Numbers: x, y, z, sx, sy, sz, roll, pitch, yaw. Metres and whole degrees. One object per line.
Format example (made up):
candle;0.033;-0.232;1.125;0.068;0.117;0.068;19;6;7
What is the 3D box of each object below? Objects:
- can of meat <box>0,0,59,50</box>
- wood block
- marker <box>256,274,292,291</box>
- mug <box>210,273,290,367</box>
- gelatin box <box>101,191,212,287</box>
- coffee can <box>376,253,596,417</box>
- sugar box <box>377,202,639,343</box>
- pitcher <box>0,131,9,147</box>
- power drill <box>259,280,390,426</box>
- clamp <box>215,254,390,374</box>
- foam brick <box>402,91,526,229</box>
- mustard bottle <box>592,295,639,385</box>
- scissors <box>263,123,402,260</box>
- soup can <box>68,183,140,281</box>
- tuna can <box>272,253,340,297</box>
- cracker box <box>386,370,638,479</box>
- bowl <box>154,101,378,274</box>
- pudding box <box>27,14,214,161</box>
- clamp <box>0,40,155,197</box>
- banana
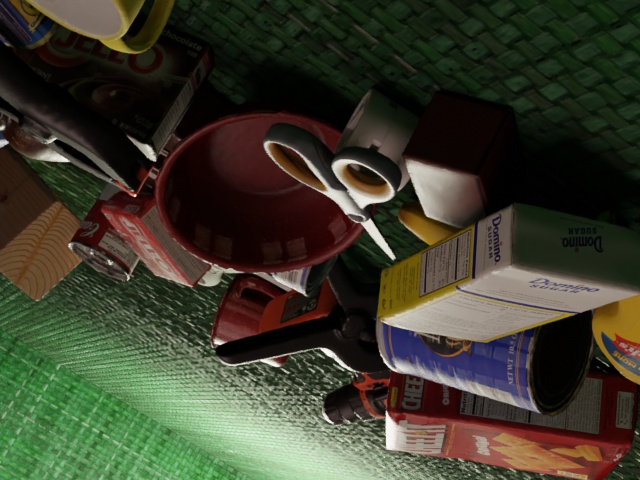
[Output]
can of meat;-0.185;-0.180;0.650;0.058;0.102;0.084;19;161;28
wood block;-0.334;-0.044;1.115;0.206;0.090;0.090;42;171;35
marker;-0.080;0.020;1.131;0.121;0.020;0.020;27;161;5
mug;-0.064;0.082;1.176;0.081;0.093;0.117;21;140;9
gelatin box;-0.147;-0.002;0.955;0.073;0.030;0.089;12;144;53
coffee can;0.130;0.071;0.838;0.141;0.102;0.102;12;155;40
sugar box;0.116;0.025;0.686;0.093;0.048;0.176;12;159;-20
pitcher;-0.348;-0.135;0.965;0.149;0.145;0.243;9;172;-37
power drill;0.027;0.121;1.107;0.185;0.057;0.187;-28;126;36
clamp;0.016;0.079;0.994;0.209;0.165;0.036;29;-164;-27
foam brick;0.092;-0.047;0.669;0.051;0.053;0.078;18;158;27
mustard bottle;0.237;0.059;0.726;0.096;0.058;0.191;21;160;11
scissors;0.037;-0.022;0.709;0.096;0.016;0.201;10;162;39
soup can;-0.194;-0.020;1.062;0.068;0.102;0.068;26;161;9
tuna can;-0.006;0.001;0.877;0.034;0.086;0.086;26;161;12
cracker box;0.169;0.165;0.986;0.214;0.072;0.164;7;158;7
bowl;-0.039;-0.048;0.781;0.162;0.055;0.162;-2;136;-2
pudding box;-0.146;-0.119;0.765;0.113;0.090;0.039;26;162;8
clamp;-0.181;-0.087;0.693;0.171;0.039;0.120;31;172;-16
banana;0.140;-0.001;0.748;0.198;0.037;0.069;3;134;51
